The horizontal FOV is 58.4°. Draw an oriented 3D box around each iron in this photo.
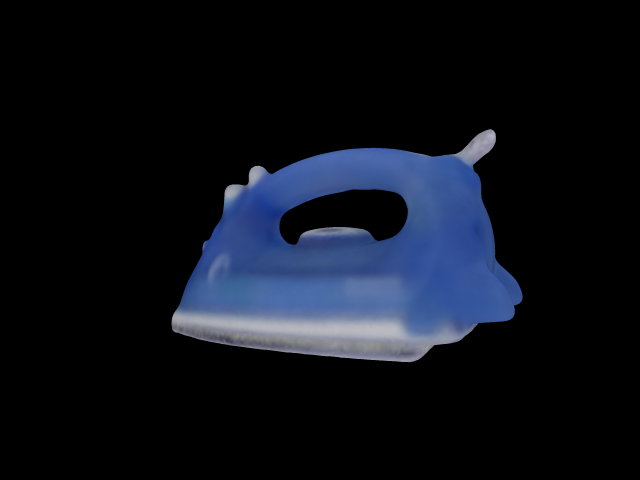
[{"bbox_3d":[0.004,0.001,0.400,0.257,0.141,0.119,0,0,21],"label":"iron"}]
